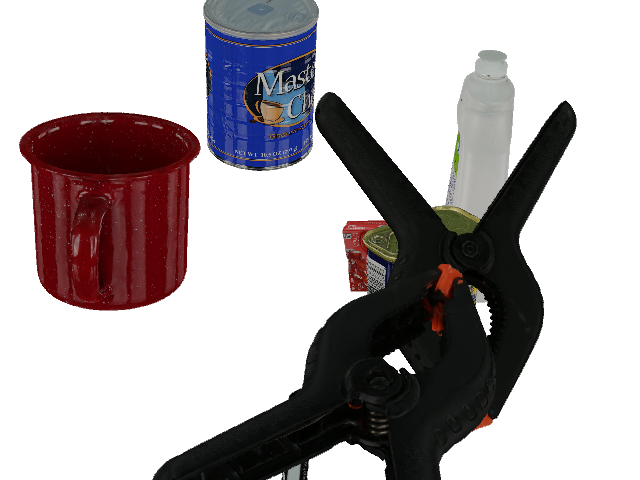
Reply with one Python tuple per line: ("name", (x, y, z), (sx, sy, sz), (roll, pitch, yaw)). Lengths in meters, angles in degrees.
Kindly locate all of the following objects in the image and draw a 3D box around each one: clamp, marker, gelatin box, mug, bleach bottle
("clamp", (0.029, 0.075, 0.424), (0.120, 0.039, 0.171), (30, 51, 21))
("marker", (-0.017, 0.152, 0.745), (0.020, 0.121, 0.020), (4, 32, -3))
("gelatin box", (0.069, 0.019, 1.291), (0.073, 0.089, 0.030), (1, 29, 16))
("mug", (-0.112, -0.010, 0.564), (0.093, 0.081, 0.117), (3, 26, -3))
("bleach bottle", (0.161, -0.067, 1.083), (0.068, 0.251, 0.102), (2, 32, -1))
("clamp", (0.072, 0.004, 0.628), (0.164, 0.210, 0.036), (7, -18, -8))

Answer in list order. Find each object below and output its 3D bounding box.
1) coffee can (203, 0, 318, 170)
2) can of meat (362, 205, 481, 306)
("coffee can", (-0.055, -0.151, 0.987), (0.103, 0.140, 0.103), (2, 37, -2))
("can of meat", (0.085, 0.029, 0.880), (0.101, 0.084, 0.058), (-20, 34, -31))
